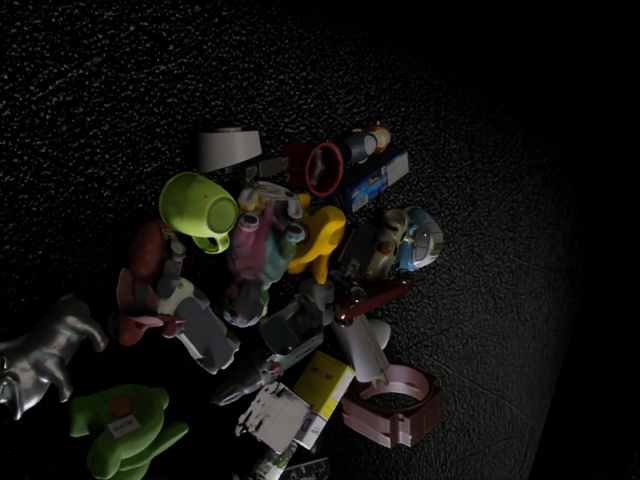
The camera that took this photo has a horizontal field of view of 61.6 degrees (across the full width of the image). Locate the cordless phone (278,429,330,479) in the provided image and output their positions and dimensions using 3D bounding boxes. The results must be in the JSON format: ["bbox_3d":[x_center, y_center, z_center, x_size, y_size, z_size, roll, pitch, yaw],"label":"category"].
[{"bbox_3d":[-0.038,0.456,1.144,0.146,0.089,0.184,13,82,-49],"label":"cordless phone"}]

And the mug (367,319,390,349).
[{"bbox_3d":[0.117,0.229,1.222,0.107,0.081,0.109,-14,109,-55],"label":"mug"}]

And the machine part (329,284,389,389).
[{"bbox_3d":[0.075,0.204,1.119,0.079,0.079,0.243,-34,100,-36],"label":"machine part"}]

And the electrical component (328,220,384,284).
[{"bbox_3d":[0.061,0.026,1.054,0.058,0.134,0.115,31,80,-10],"label":"electrical component"}]

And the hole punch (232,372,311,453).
[{"bbox_3d":[-0.099,0.325,1.025,0.115,0.092,0.142,44,70,-14],"label":"hole punch"}]

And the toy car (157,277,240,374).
[{"bbox_3d":[-0.194,0.142,0.864,0.073,0.056,0.201,-46,135,-22],"label":"toy car"}]

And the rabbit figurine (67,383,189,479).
[{"bbox_3d":[-0.287,0.293,0.796,0.159,0.121,0.170,-27,141,-48],"label":"rabbit figurine"}]

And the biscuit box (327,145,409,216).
[{"bbox_3d":[0.098,-0.124,1.090,0.203,0.063,0.059,-36,128,-34],"label":"biscuit box"}]

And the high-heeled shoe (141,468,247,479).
[{"bbox_3d":[-0.227,0.421,0.937,0.248,0.086,0.145,-19,86,-63],"label":"high-heeled shoe"}]

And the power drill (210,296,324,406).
[{"bbox_3d":[-0.079,0.193,0.921,0.232,0.086,0.207,-29,156,-29],"label":"power drill"}]

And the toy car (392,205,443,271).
[{"bbox_3d":[0.231,0.004,1.252,0.109,0.103,0.161,-2,103,-47],"label":"toy car"}]

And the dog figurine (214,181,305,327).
[{"bbox_3d":[-0.109,0.034,0.884,0.108,0.192,0.219,13,123,-16],"label":"dog figurine"}]

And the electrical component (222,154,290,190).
[{"bbox_3d":[-0.096,-0.111,0.865,0.102,0.078,0.045,-28,121,-49],"label":"electrical component"}]

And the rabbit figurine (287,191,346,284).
[{"bbox_3d":[-0.002,-0.003,0.988,0.173,0.122,0.162,-12,115,-65],"label":"rabbit figurine"}]

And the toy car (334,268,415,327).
[{"bbox_3d":[0.108,0.108,1.063,0.202,0.053,0.089,-17,140,-38],"label":"toy car"}]

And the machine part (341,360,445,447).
[{"bbox_3d":[0.164,0.363,1.225,0.201,0.202,0.087,-22,115,-41],"label":"machine part"}]

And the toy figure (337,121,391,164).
[{"bbox_3d":[0.097,-0.194,1.070,0.154,0.058,0.064,-30,143,-40],"label":"toy figure"}]

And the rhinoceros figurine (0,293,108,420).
[{"bbox_3d":[-0.360,0.153,0.670,0.190,0.073,0.112,-51,136,-24],"label":"rhinoceros figurine"}]

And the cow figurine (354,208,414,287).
[{"bbox_3d":[0.136,0.023,1.159,0.194,0.086,0.127,-65,157,4],"label":"cow figurine"}]

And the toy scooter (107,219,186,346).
[{"bbox_3d":[-0.228,0.066,0.740,0.075,0.135,0.183,17,89,-48],"label":"toy scooter"}]
